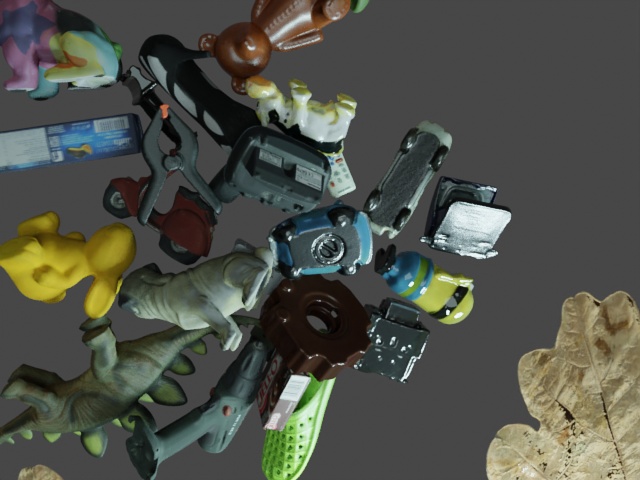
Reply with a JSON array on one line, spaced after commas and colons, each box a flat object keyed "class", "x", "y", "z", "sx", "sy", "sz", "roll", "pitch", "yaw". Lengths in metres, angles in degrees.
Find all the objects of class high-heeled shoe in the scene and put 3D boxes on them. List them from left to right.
[{"class": "high-heeled shoe", "x": -0.178, "y": -0.193, "z": 0.818, "sx": 0.086, "sy": 0.145, "sz": 0.248, "roll": -53, "pitch": 136, "yaw": -36}]

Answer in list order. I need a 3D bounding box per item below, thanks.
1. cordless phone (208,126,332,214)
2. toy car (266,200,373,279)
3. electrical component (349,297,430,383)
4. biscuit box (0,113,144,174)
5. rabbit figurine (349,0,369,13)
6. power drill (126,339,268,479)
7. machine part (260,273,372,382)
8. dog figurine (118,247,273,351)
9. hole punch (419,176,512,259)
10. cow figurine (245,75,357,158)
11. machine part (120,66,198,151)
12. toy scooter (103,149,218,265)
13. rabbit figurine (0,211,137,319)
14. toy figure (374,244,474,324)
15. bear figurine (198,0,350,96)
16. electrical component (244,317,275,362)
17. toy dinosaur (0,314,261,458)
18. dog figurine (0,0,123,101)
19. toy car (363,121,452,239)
[{"class": "cordless phone", "x": -0.084, "y": -0.079, "z": 0.804, "sx": 0.146, "sy": 0.184, "sz": 0.089, "roll": 20, "pitch": 62, "yaw": -27}, {"class": "toy car", "x": -0.002, "y": -0.003, "z": 0.850, "sx": 0.162, "sy": 0.103, "sz": 0.109, "roll": -11, "pitch": 112, "yaw": -2}, {"class": "electrical component", "x": 0.119, "y": 0.168, "z": 0.925, "sx": 0.115, "sy": 0.058, "sz": 0.134, "roll": 17, "pitch": 98, "yaw": -13}, {"class": "biscuit box", "x": -0.365, "y": -0.143, "z": 0.791, "sx": 0.203, "sy": 0.063, "sz": 0.059, "roll": -10, "pitch": 101, "yaw": -7}, {"class": "rabbit figurine", "x": 0.041, "y": -0.401, "z": 0.746, "sx": 0.121, "sy": 0.170, "sz": 0.159, "roll": -27, "pitch": 103, "yaw": -2}, {"class": "power drill", "x": -0.187, "y": 0.263, "z": 0.825, "sx": 0.086, "sy": 0.207, "sz": 0.231, "roll": 38, "pitch": 127, "yaw": 23}, {"class": "machine part", "x": -0.002, "y": 0.129, "z": 0.840, "sx": 0.179, "sy": 0.179, "sz": 0.056, "roll": 25, "pitch": 130, "yaw": -12}, {"class": "dog figurine", "x": -0.183, "y": 0.058, "z": 0.790, "sx": 0.191, "sy": 0.121, "sz": 0.172, "roll": 27, "pitch": 68, "yaw": 5}, {"class": "hole punch", "x": 0.240, "y": -0.039, "z": 0.898, "sx": 0.142, "sy": 0.092, "sz": 0.115, "roll": 9, "pitch": 129, "yaw": -13}, {"class": "cow figurine", "x": -0.036, "y": -0.185, "z": 0.802, "sx": 0.167, "sy": 0.068, "sz": 0.098, "roll": 15, "pitch": 121, "yaw": -8}, {"class": "machine part", "x": -0.241, "y": -0.193, "z": 0.799, "sx": 0.039, "sy": 0.084, "sz": 0.138, "roll": -50, "pitch": 117, "yaw": -25}, {"class": "toy scooter", "x": -0.226, "y": -0.057, "z": 0.824, "sx": 0.184, "sy": 0.075, "sz": 0.135, "roll": 37, "pitch": 91, "yaw": -9}, {"class": "rabbit figurine", "x": -0.353, "y": 0.035, "z": 0.794, "sx": 0.173, "sy": 0.122, "sz": 0.162, "roll": -16, "pitch": 111, "yaw": -1}, {"class": "toy figure", "x": 0.174, "y": 0.075, "z": 0.903, "sx": 0.180, "sy": 0.082, "sz": 0.089, "roll": 25, "pitch": 93, "yaw": -14}, {"class": "bear figurine", "x": -0.073, "y": -0.308, "z": 0.771, "sx": 0.196, "sy": 0.132, "sz": 0.120, "roll": -39, "pitch": 103, "yaw": -6}, {"class": "electrical component", "x": -0.071, "y": 0.159, "z": 0.904, "sx": 0.078, "sy": 0.045, "sz": 0.102, "roll": 29, "pitch": 93, "yaw": 16}, {"class": "toy dinosaur", "x": -0.315, "y": 0.213, "z": 0.851, "sx": 0.471, "sy": 0.105, "sz": 0.198, "roll": -31, "pitch": 112, "yaw": 0}, {"class": "dog figurine", "x": -0.383, "y": -0.312, "z": 0.732, "sx": 0.192, "sy": 0.108, "sz": 0.219, "roll": -11, "pitch": 99, "yaw": 2}, {"class": "toy car", "x": 0.140, "y": -0.097, "z": 0.874, "sx": 0.073, "sy": 0.056, "sz": 0.201, "roll": 32, "pitch": 96, "yaw": 9}]
